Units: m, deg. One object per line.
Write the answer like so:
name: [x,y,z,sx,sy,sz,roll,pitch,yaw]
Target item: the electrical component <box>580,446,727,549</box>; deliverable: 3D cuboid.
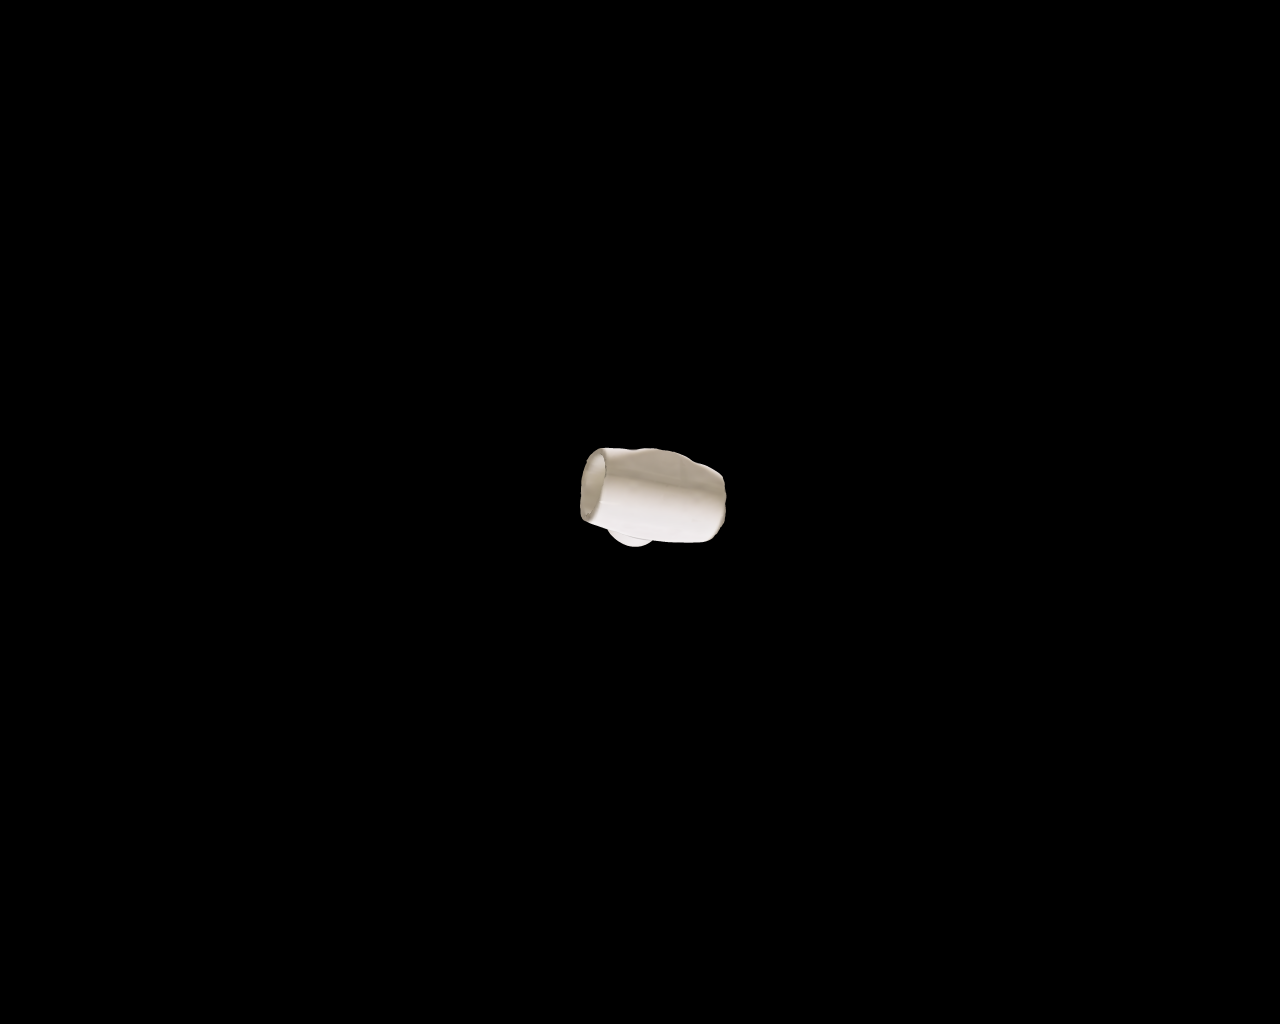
electrical component: [0.001,-0.003,0.650,0.077,0.044,0.079,10,-28,-20]
